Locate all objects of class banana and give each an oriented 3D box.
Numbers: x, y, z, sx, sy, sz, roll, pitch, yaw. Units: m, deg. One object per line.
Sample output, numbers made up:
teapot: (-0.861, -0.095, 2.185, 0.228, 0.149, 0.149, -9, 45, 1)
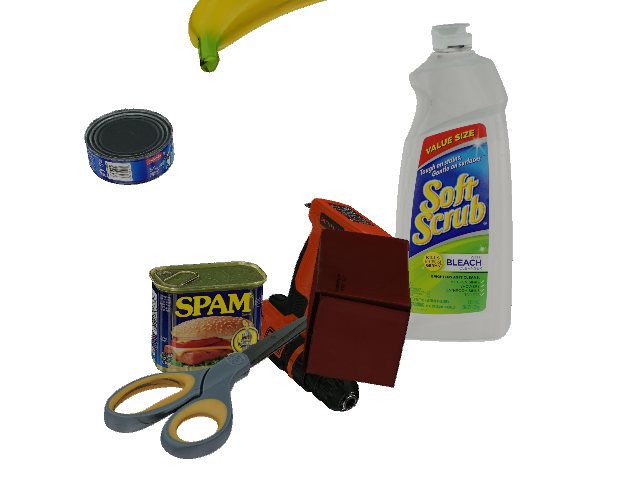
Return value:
banana: (-0.009, -0.154, 0.659, 0.197, 0.070, 0.037, -30, -28, -26)

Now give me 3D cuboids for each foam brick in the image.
foam brick: (0.020, 0.035, 0.590, 0.053, 0.051, 0.078, 9, 27, 0)

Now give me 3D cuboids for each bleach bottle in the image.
bleach bottle: (0.102, -0.046, 0.861, 0.103, 0.251, 0.068, 0, 15, 16)

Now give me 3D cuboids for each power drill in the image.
power drill: (0.007, 0.064, 1.126, 0.057, 0.188, 0.185, 12, 19, -43)

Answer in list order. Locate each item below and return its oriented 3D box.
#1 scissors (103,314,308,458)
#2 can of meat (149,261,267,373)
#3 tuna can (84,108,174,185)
scissors: (-0.056, 0.103, 0.766, 0.201, 0.016, 0.096, -17, 35, -34)
can of meat: (-0.102, 0.069, 0.957, 0.102, 0.084, 0.057, -3, 19, -20)
tuna can: (-0.187, -0.092, 1.052, 0.086, 0.034, 0.086, 0, 41, 0)
